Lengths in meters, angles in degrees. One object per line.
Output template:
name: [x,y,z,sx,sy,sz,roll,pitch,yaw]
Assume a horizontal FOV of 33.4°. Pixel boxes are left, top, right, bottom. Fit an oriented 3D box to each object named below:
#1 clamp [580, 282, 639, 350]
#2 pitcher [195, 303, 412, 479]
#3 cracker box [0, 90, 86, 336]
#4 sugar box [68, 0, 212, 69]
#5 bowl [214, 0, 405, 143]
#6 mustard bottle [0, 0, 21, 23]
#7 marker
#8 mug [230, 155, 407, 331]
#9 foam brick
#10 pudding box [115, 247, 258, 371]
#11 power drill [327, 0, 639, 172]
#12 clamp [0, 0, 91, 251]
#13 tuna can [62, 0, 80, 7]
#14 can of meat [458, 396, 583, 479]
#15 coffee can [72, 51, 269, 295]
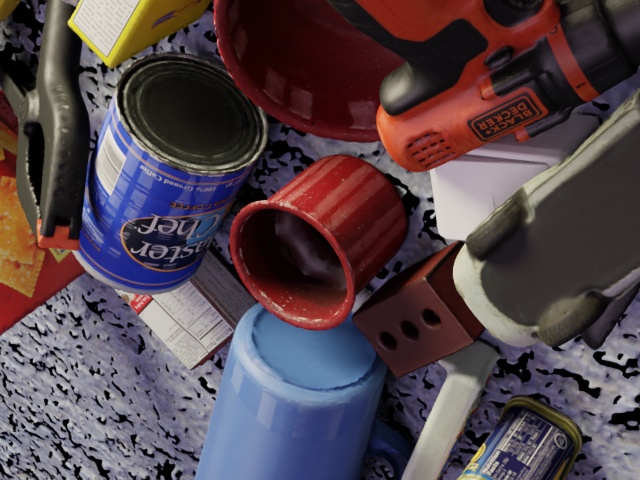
clamp: [0.199,-0.014,0.541,0.120,0.039,0.171,2,119,7]
pitcher: [-0.016,0.160,0.795,0.145,0.149,0.243,41,136,30]
cracker box: [-0.292,0.001,0.823,0.072,0.213,0.164,-11,112,43]
sugar box: [-0.071,-0.179,0.604,0.048,0.093,0.177,48,138,-1]
bowl: [0.026,-0.128,0.560,0.162,0.055,0.162,0,137,0]
mustard bottle: [-0.292,-0.149,0.787,0.096,0.058,0.192,36,118,-1]
marker: [-0.016,0.007,0.749,0.121,0.020,0.020,39,137,10]
mug: [-0.005,0.001,0.689,0.117,0.081,0.093,-25,103,46]
foam brick: [0.069,0.045,0.684,0.053,0.051,0.078,52,137,-4]
pudding box: [-0.109,0.038,0.833,0.113,0.039,0.090,47,138,-2]
power drill: [0.071,-0.121,0.483,0.185,0.057,0.187,-27,131,26]
clamp: [-0.191,-0.086,0.740,0.165,0.036,0.210,-33,58,52]
tuna can: [-0.143,-0.187,0.659,0.033,0.086,0.086,23,137,-9]
can of meat: [0.122,0.169,0.707,0.057,0.083,0.102,29,134,20]
coffee can: [-0.107,-0.042,0.725,0.103,0.102,0.140,41,137,7]
